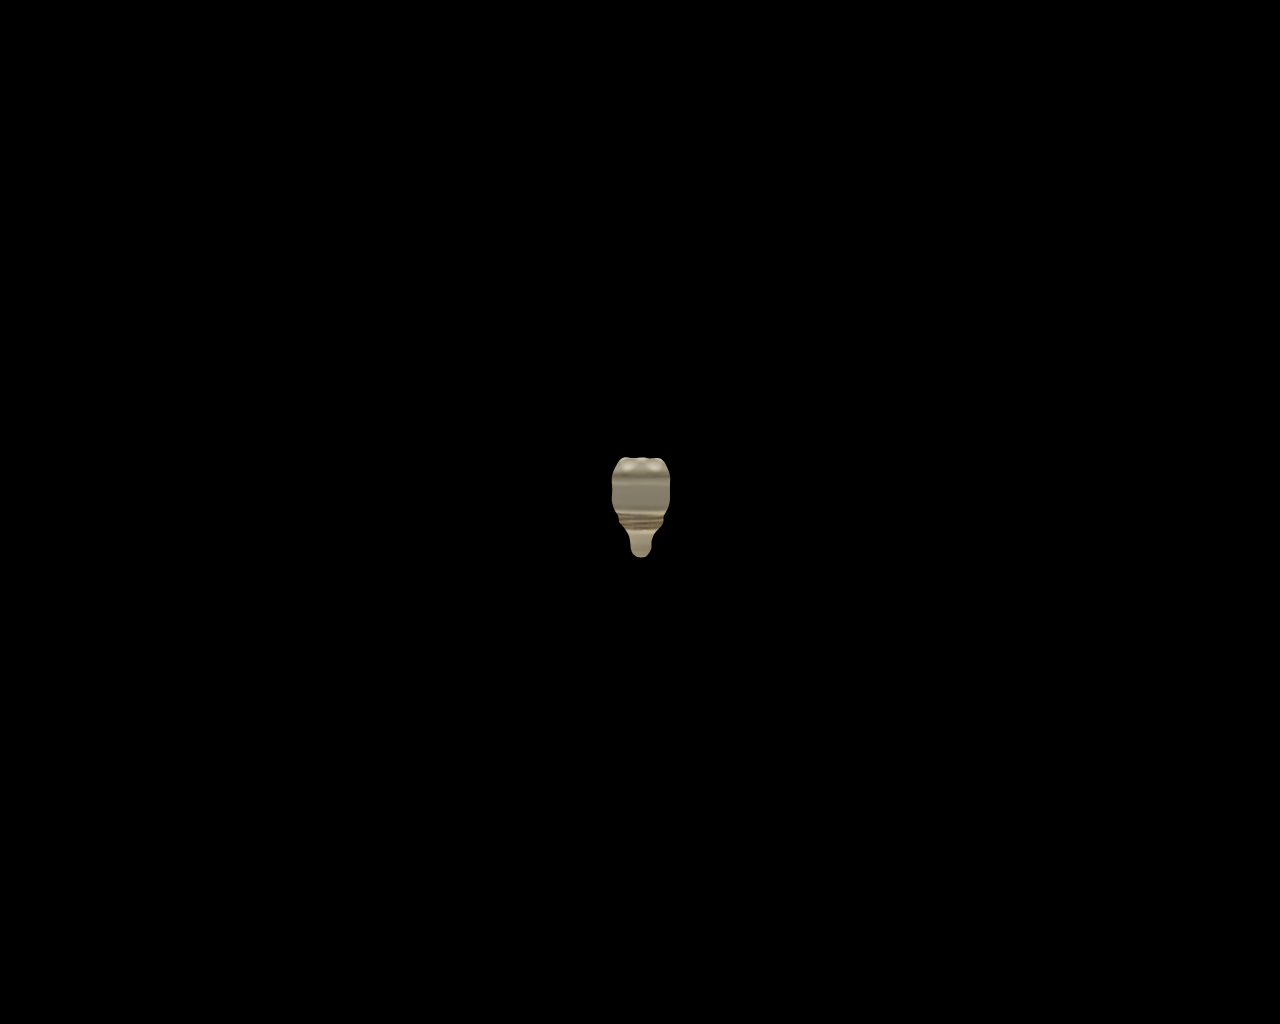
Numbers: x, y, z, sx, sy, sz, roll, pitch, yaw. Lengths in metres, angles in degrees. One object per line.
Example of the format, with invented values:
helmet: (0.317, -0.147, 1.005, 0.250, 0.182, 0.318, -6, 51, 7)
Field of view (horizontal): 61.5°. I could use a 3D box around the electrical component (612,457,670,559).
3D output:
electrical component: (0.001, -0.003, 0.650, 0.035, 0.061, 0.035, 0, 2, 0)
